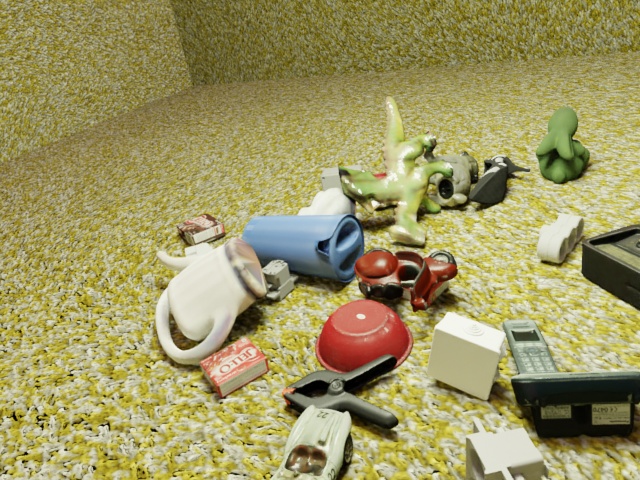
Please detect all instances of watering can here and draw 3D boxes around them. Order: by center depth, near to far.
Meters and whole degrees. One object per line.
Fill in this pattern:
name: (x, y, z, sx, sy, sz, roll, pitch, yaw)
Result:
watering can: (-0.219, 0.074, 0.972, 0.224, 0.102, 0.355, -34, 40, 2)

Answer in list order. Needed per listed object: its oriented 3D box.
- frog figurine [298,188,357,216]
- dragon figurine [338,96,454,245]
frog figurine: (0.004, -0.060, 1.186, 0.159, 0.119, 0.141, 1, 46, -2)
dragon figurine: (0.155, -0.162, 1.184, 0.244, 0.119, 0.417, -13, 63, -25)
